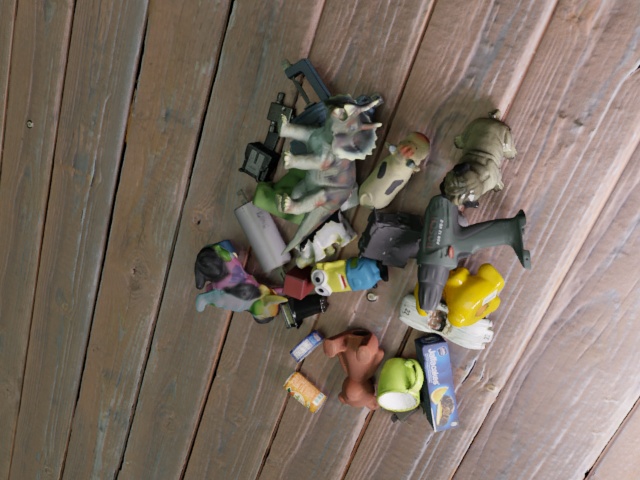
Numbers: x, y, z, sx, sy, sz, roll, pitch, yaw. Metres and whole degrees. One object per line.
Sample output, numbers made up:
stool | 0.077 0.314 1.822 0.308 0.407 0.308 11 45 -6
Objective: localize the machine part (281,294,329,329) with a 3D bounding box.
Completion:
machine part | -0.039 0.167 1.308 0.139 0.039 0.084 -24 83 30

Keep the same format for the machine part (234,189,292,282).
machine part | -0.136 -0.011 1.286 0.079 0.079 0.243 -26 90 28

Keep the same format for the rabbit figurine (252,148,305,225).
rabbit figurine | -0.053 -0.129 1.199 0.159 0.121 0.170 27 98 13

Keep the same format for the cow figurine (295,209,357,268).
cow figurine | -0.004 -0.003 1.229 0.167 0.068 0.098 -32 88 28

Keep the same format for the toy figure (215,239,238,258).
toy figure | -0.228 0.076 1.365 0.064 0.058 0.154 -6 105 65

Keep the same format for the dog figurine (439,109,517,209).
dog figurine | 0.290 -0.153 0.985 0.121 0.190 0.172 4 103 24

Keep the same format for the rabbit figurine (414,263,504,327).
rabbit figurine | 0.264 0.094 1.100 0.162 0.121 0.173 -35 59 -6

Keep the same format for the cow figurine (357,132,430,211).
cow figurine | 0.147 -0.139 1.092 0.085 0.127 0.195 44 119 6

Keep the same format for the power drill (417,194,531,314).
power drill | 0.288 0.024 1.015 0.207 0.086 0.232 -5 74 24

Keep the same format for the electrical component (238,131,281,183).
electrical component | -0.133 -0.198 1.255 0.075 0.048 0.119 36 117 13

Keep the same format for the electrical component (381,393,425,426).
electrical component | 0.199 0.386 1.248 0.102 0.045 0.078 -54 55 23

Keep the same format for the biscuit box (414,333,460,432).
biscuit box | 0.257 0.311 1.180 0.059 0.063 0.202 -11 99 -3

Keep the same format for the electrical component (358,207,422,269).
electrical component | 0.157 -0.002 1.127 0.134 0.058 0.114 10 135 -8

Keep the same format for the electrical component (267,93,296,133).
electrical component | -0.086 -0.285 1.221 0.063 0.021 0.094 19 101 18

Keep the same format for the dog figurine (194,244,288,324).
dog figurine | -0.179 0.105 1.283 0.219 0.108 0.191 2 103 4

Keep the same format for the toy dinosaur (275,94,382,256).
toy dinosaur | 0.011 -0.129 1.070 0.192 0.131 0.404 -3 137 -9

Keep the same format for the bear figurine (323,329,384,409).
bear figurine | 0.078 0.310 1.239 0.120 0.132 0.195 9 100 25

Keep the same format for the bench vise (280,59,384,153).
bench vise | 0.007 -0.286 1.124 0.224 0.129 0.240 -33 89 19

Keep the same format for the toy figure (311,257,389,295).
toy figure | 0.065 0.079 1.213 0.180 0.089 0.082 -13 84 19

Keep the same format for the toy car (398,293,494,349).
toy car | 0.269 0.172 1.151 0.202 0.056 0.073 19 110 21
